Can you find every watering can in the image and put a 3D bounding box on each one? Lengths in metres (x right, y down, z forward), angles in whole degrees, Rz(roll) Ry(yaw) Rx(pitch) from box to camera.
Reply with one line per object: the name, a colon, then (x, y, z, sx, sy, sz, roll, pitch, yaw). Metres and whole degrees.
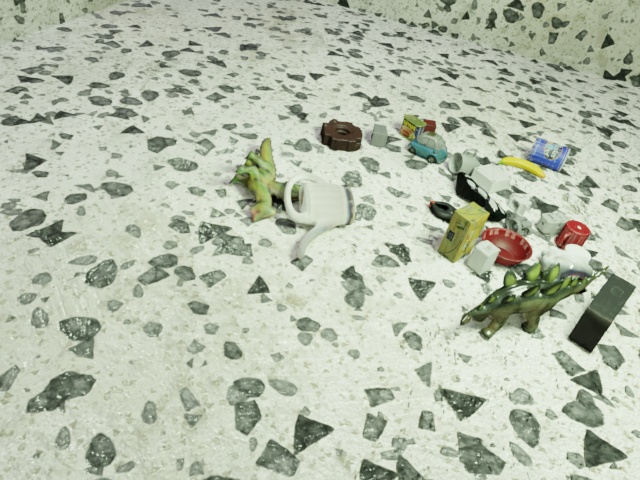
watering can: (0.005, -0.080, 1.587, 0.224, 0.101, 0.356, 1, 50, -13)

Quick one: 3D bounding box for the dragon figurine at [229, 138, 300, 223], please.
dragon figurine: (-0.154, -0.201, 1.715, 0.242, 0.119, 0.420, 31, 42, -3)

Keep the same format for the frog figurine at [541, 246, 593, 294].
frog figurine: (0.748, 0.072, 1.574, 0.137, 0.120, 0.163, -6, 50, 8)
